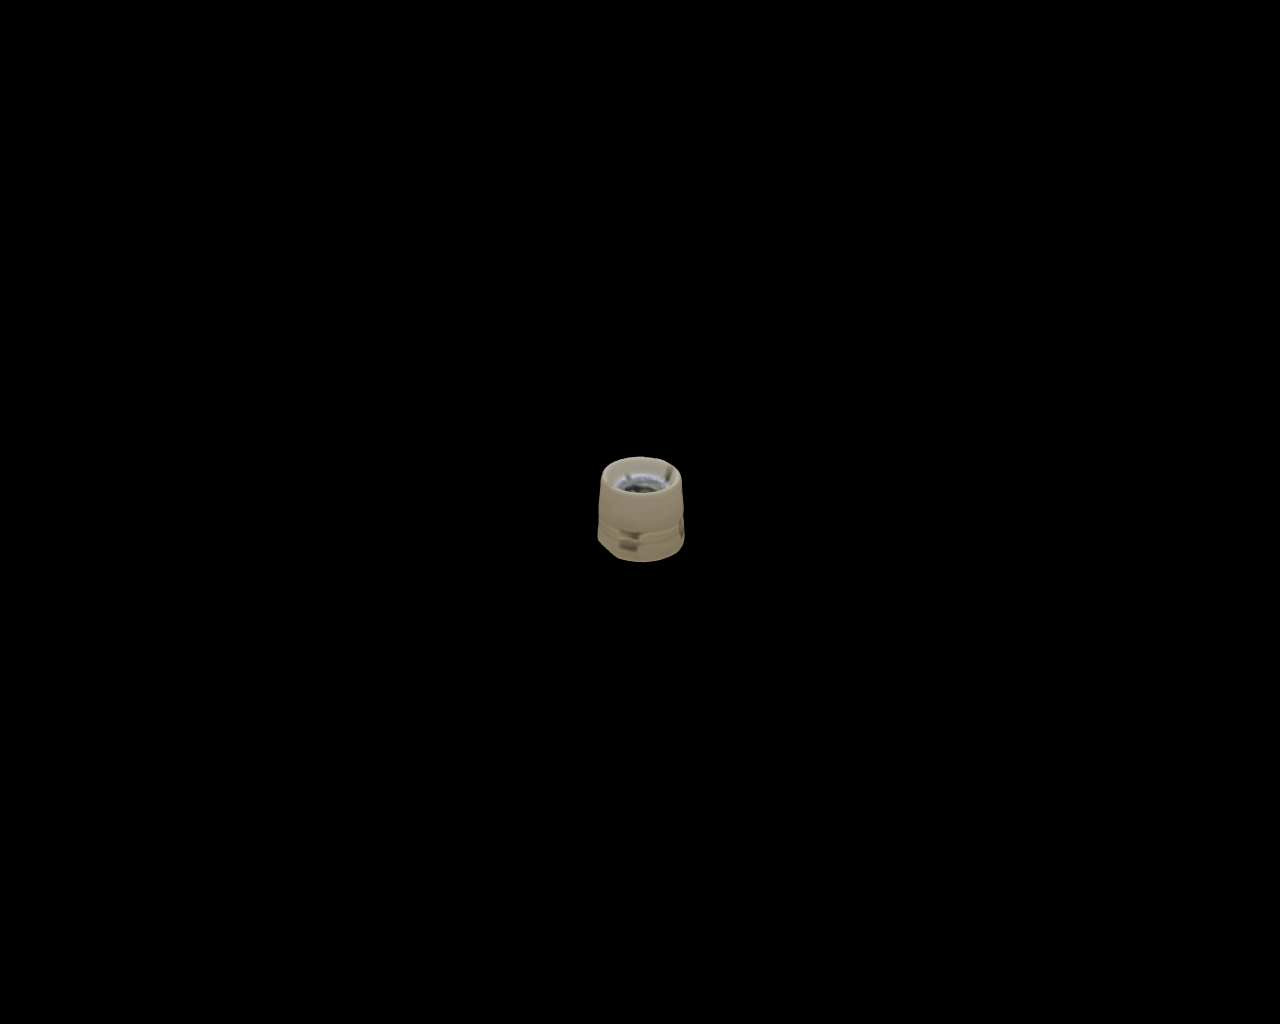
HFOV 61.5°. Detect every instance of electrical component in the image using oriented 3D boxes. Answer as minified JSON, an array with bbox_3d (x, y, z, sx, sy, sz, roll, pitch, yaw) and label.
[{"bbox_3d":[0.001,-0.003,0.650,0.055,0.047,0.055,0,31,0],"label":"electrical component"}]
